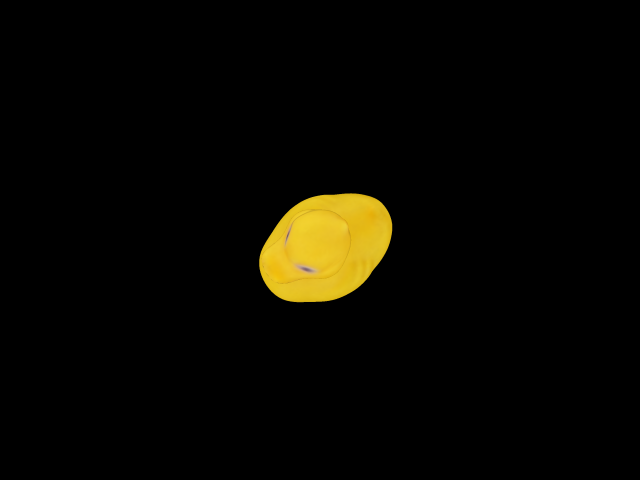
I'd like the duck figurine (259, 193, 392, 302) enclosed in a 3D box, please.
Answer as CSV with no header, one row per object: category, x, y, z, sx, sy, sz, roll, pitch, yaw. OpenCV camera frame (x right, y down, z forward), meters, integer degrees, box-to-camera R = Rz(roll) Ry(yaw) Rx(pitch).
duck figurine,0.004,0.001,0.400,0.104,0.086,0.077,-28,83,-3
